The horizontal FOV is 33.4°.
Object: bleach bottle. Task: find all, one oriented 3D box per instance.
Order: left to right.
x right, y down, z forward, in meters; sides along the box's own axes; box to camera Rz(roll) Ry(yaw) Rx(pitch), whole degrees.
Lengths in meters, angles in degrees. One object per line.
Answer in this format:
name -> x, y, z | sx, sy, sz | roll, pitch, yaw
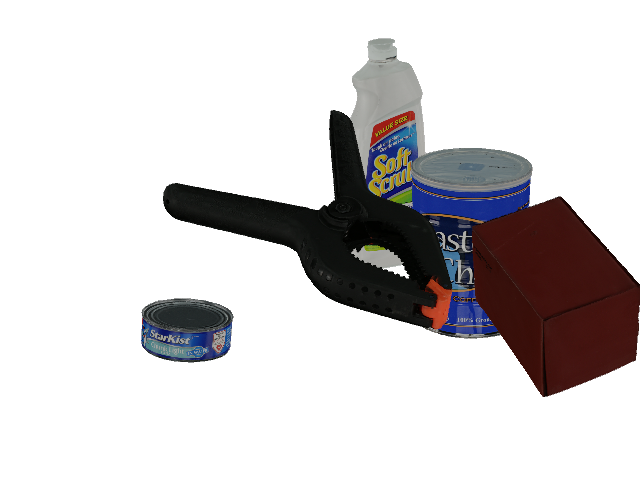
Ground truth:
bleach bottle -> 0.065, -0.095, 1.181 | 0.102, 0.251, 0.068 | -10, 24, -12

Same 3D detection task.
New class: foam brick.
foam brick -> 0.113, 0.026, 0.519 | 0.051, 0.053, 0.078 | -17, 40, -9

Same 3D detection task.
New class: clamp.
clamp -> 0.003, -0.008, 0.725 | 0.164, 0.036, 0.210 | -23, 48, -24

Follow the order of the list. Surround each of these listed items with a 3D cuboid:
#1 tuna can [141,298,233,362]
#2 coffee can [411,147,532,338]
tuna can -> -0.126, 0.084, 1.005 | 0.086, 0.034, 0.086 | 5, 15, -2
coffee can -> 0.130, 0.000, 0.933 | 0.103, 0.140, 0.103 | -2, 22, 1
